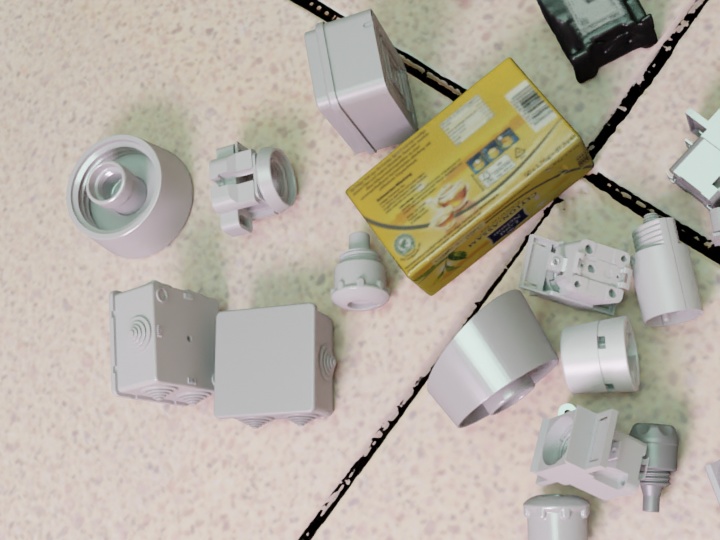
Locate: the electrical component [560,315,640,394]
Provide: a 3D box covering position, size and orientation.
[{"bbox_3d":[0.176,0.064,0.787,0.047,0.055,0.055,-9,72,22],"label":"electrical component"}]

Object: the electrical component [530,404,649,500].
[{"bbox_3d":[0.160,0.128,0.745,0.064,0.081,0.042,25,64,-13],"label":"electrical component"}]

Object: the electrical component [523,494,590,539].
[{"bbox_3d":[0.142,0.192,0.770,0.048,0.048,0.062,-4,81,20],"label":"electrical component"}]

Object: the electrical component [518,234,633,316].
[{"bbox_3d":[0.163,0.003,0.795,0.081,0.064,0.042,16,81,-17],"label":"electrical component"}]

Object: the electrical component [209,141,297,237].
[{"bbox_3d":[-0.091,-0.073,0.924,0.057,0.058,0.078,-13,71,20],"label":"electrical component"}]

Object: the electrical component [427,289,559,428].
[{"bbox_3d":[0.096,0.069,0.792,0.099,0.099,0.064,-36,73,8],"label":"electrical component"}]

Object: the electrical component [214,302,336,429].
[{"bbox_3d":[-0.069,0.078,0.878,0.100,0.048,0.099,-6,73,19],"label":"electrical component"}]

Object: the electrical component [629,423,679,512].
[{"bbox_3d":[0.208,0.140,0.763,0.035,0.035,0.061,1,78,21],"label":"electrical component"}]

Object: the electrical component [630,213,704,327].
[{"bbox_3d":[0.222,-0.003,0.792,0.043,0.043,0.081,-13,71,17],"label":"electrical component"}]

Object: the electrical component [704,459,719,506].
[{"bbox_3d":[0.285,0.175,0.704,0.063,0.078,0.121,-11,69,-13],"label":"electrical component"}]

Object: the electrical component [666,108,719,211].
[{"bbox_3d":[0.267,-0.079,0.797,0.063,0.042,0.081,-47,64,5],"label":"electrical component"}]

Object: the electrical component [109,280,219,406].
[{"bbox_3d":[-0.158,0.062,0.891,0.048,0.100,0.099,-17,70,30],"label":"electrical component"}]

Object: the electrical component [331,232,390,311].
[{"bbox_3d":[0.000,0.000,0.877,0.048,0.048,0.062,-9,66,18],"label":"electrical component"}]

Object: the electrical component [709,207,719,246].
[{"bbox_3d":[0.293,-0.020,0.763,0.078,0.058,0.057,-10,69,18],"label":"electrical component"}]

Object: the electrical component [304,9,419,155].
[{"bbox_3d":[0.003,-0.150,0.879,0.057,0.113,0.078,-15,71,14],"label":"electrical component"}]

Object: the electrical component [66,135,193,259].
[{"bbox_3d":[-0.213,-0.070,0.967,0.108,0.060,0.108,-6,74,20],"label":"electrical component"}]
